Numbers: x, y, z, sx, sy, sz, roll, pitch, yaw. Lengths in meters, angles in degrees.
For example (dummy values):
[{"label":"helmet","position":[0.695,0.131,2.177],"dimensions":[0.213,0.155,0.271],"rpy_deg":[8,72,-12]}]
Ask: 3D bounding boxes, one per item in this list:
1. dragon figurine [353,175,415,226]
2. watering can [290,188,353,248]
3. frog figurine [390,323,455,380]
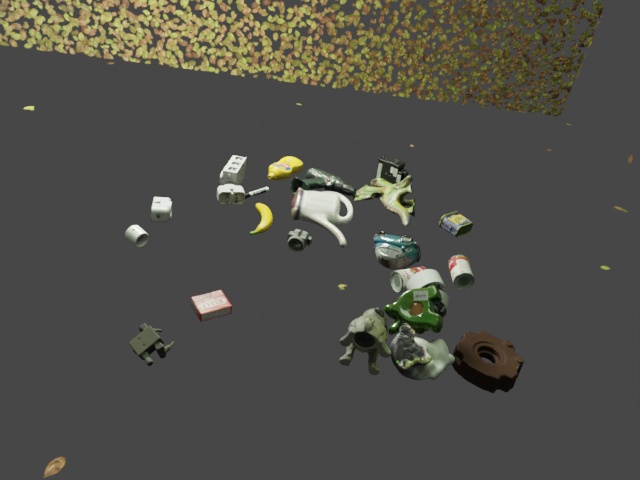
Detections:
[{"label":"dragon figurine","position":[0.249,-0.158,2.023],"dimensions":[0.242,0.120,0.418],"rpy_deg":[-1,27,15]},{"label":"watering can","position":[0.005,-0.091,1.803],"dimensions":[0.224,0.102,0.355],"rpy_deg":[9,31,-1]},{"label":"frog figurine","position":[0.255,0.291,1.290],"dimensions":[0.139,0.123,0.157],"rpy_deg":[31,-1,44]}]
